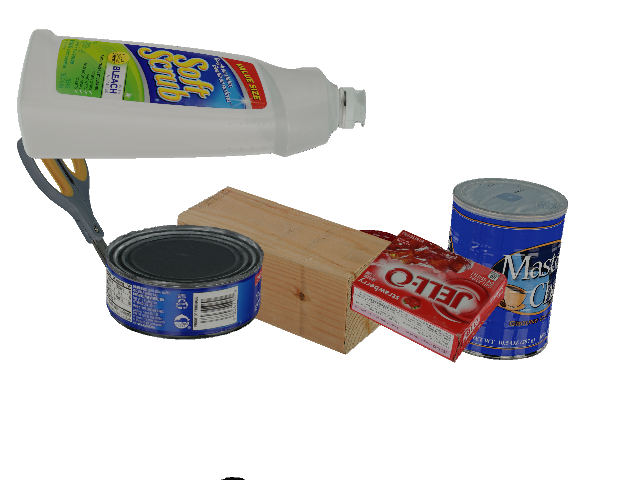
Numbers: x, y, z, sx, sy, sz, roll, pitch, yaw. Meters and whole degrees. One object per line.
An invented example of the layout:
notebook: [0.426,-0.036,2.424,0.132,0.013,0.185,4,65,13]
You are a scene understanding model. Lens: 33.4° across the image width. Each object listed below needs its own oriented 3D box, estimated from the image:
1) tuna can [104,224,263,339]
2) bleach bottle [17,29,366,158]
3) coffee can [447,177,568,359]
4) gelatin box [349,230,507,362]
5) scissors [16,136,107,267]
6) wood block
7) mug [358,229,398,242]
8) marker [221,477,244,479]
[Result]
tuna can: [-0.074,0.022,0.583,0.086,0.034,0.086,3,21,-1]
bleach bottle: [-0.092,-0.107,0.803,0.250,0.102,0.068,0,-42,-4]
coffee can: [0.166,0.024,0.982,0.103,0.140,0.103,3,21,-1]
gelatin box: [0.077,0.037,0.761,0.089,0.030,0.073,25,47,23]
scissors: [-0.215,-0.024,1.009,0.016,0.201,0.096,-24,26,19]
wood block: [-0.037,0.027,1.083,0.206,0.091,0.090,20,34,28]
mug: [0.068,0.049,1.252,0.117,0.081,0.093,26,36,33]
marker: [-0.050,0.132,0.414,0.020,0.020,0.121,0,24,16]
